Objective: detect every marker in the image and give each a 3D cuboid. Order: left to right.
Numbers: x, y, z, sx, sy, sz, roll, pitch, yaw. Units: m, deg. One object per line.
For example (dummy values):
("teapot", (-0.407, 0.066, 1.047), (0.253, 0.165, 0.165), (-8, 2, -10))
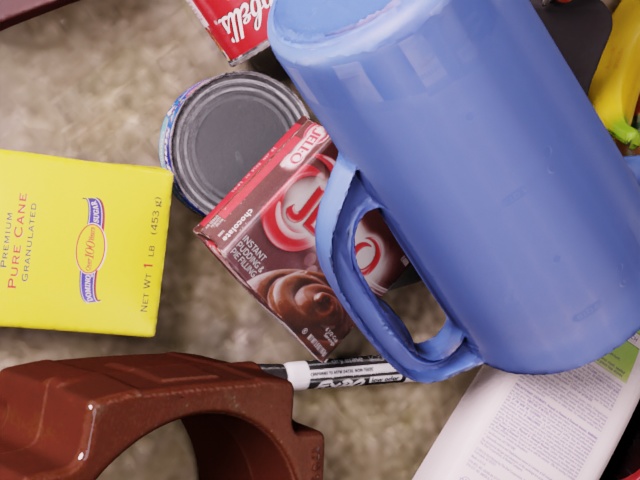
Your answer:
("marker", (0.008, 0.080, 0.644), (0.121, 0.020, 0.020), (-2, 94, -21))

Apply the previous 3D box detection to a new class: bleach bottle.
("bleach bottle", (0.161, 0.080, 0.660), (0.102, 0.068, 0.251), (34, 87, -3))

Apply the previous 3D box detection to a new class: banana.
("banana", (0.214, -0.134, 0.684), (0.037, 0.070, 0.197), (42, 69, -37))

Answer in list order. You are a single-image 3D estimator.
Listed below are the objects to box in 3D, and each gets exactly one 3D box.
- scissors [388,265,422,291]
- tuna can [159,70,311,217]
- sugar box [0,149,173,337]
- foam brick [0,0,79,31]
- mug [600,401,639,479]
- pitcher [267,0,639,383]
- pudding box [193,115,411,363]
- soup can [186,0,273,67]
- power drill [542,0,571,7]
("scissors", (0.079, -0.005, 0.666), (0.201, 0.016, 0.096), (1, 96, -19))
("tuna can", (-0.047, -0.052, 0.605), (0.086, 0.034, 0.086), (-2, 94, -21))
("sugar box", (-0.170, -0.002, 0.555), (0.176, 0.048, 0.093), (5, 92, -23))
("foam brick", (-0.147, -0.145, 0.550), (0.078, 0.051, 0.053), (-27, 102, -17))
("mug", (0.222, 0.120, 0.698), (0.081, 0.093, 0.117), (27, 59, -25))
("pitcher", (0.071, -0.040, 0.540), (0.242, 0.145, 0.149), (50, 43, -38))
("pudding box", (-0.004, 0.001, 0.593), (0.090, 0.039, 0.113), (-47, 134, -9))
("soup can", (-0.050, -0.155, 0.579), (0.068, 0.069, 0.102), (-39, 106, -15))
("power drill", (0.081, -0.223, 0.586), (0.188, 0.057, 0.184), (25, 66, 7))
